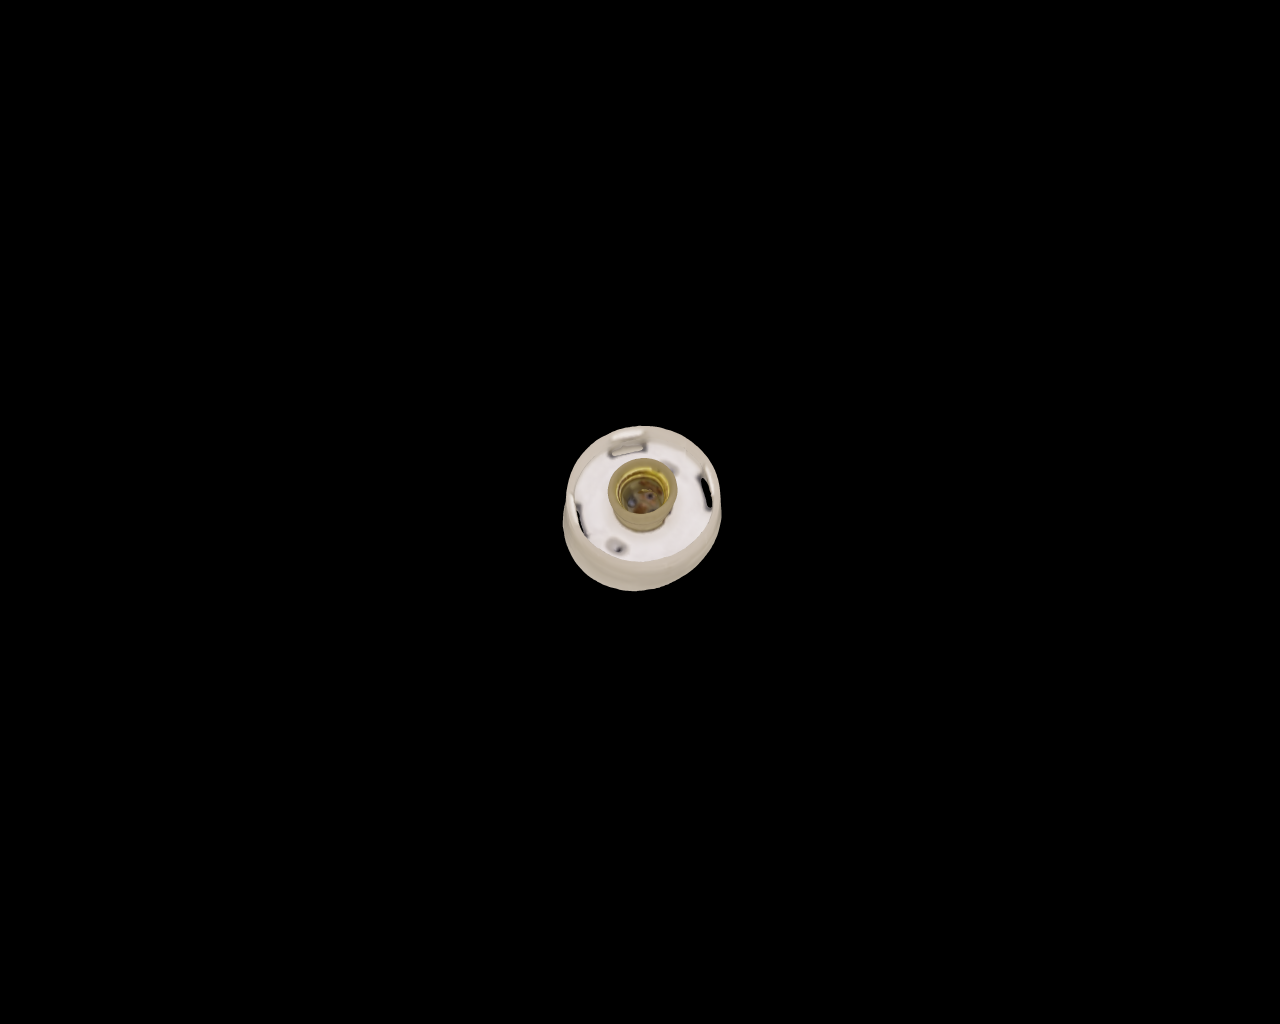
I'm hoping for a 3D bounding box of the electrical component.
[{"bbox_3d":[0.001,-0.003,0.650,0.099,0.099,0.064,0,-24,0],"label":"electrical component"}]
